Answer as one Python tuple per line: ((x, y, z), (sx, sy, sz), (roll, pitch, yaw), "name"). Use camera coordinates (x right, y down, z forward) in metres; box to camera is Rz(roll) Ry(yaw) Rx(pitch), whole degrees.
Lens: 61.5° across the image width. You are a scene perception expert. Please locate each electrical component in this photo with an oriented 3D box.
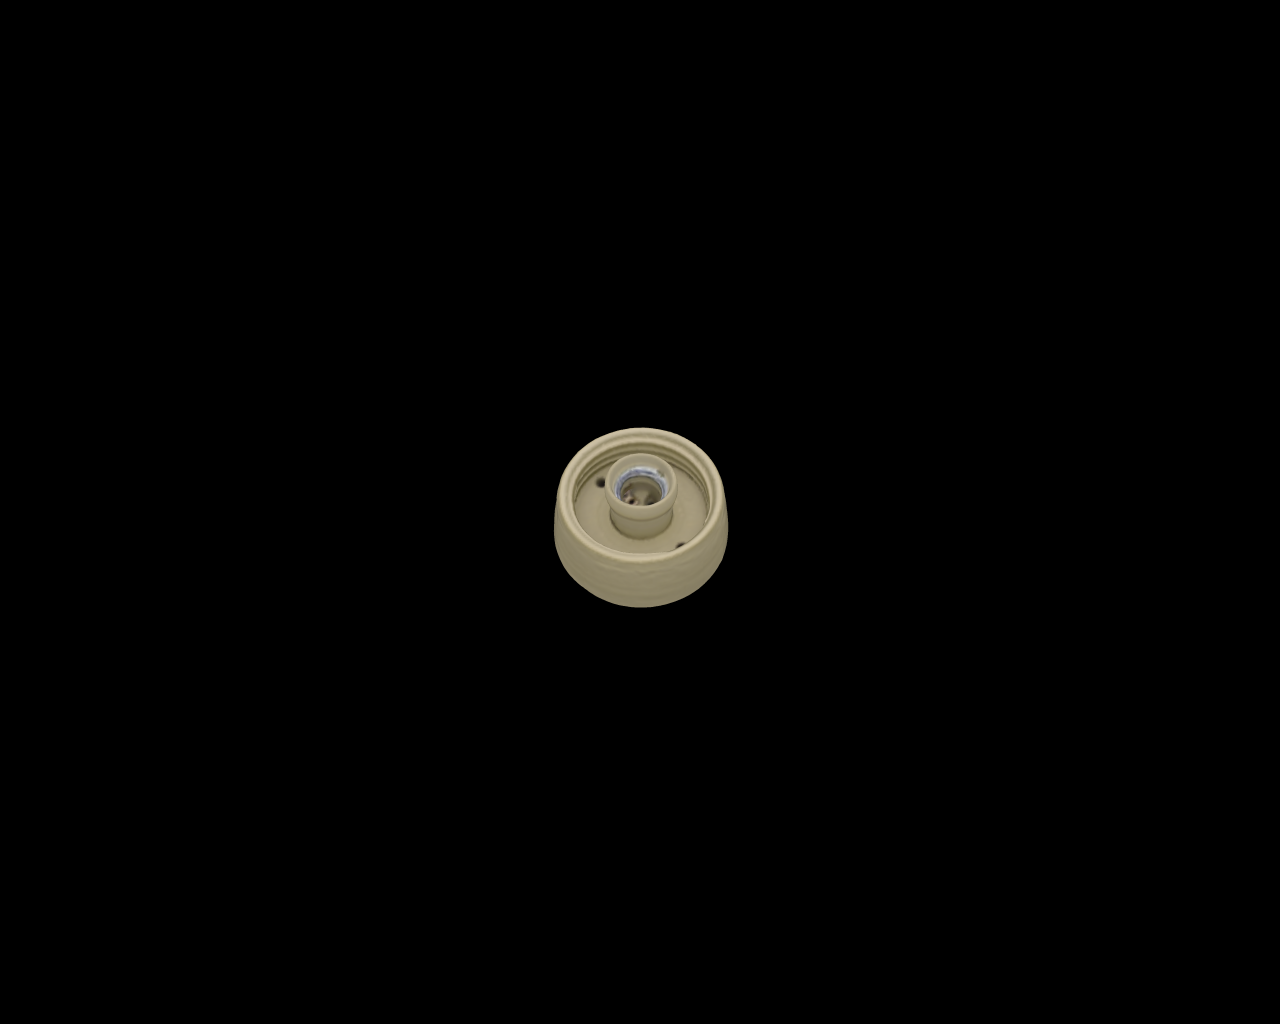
((0.001, -0.003, 0.650), (0.108, 0.108, 0.060), (0, -33, 0), "electrical component")
